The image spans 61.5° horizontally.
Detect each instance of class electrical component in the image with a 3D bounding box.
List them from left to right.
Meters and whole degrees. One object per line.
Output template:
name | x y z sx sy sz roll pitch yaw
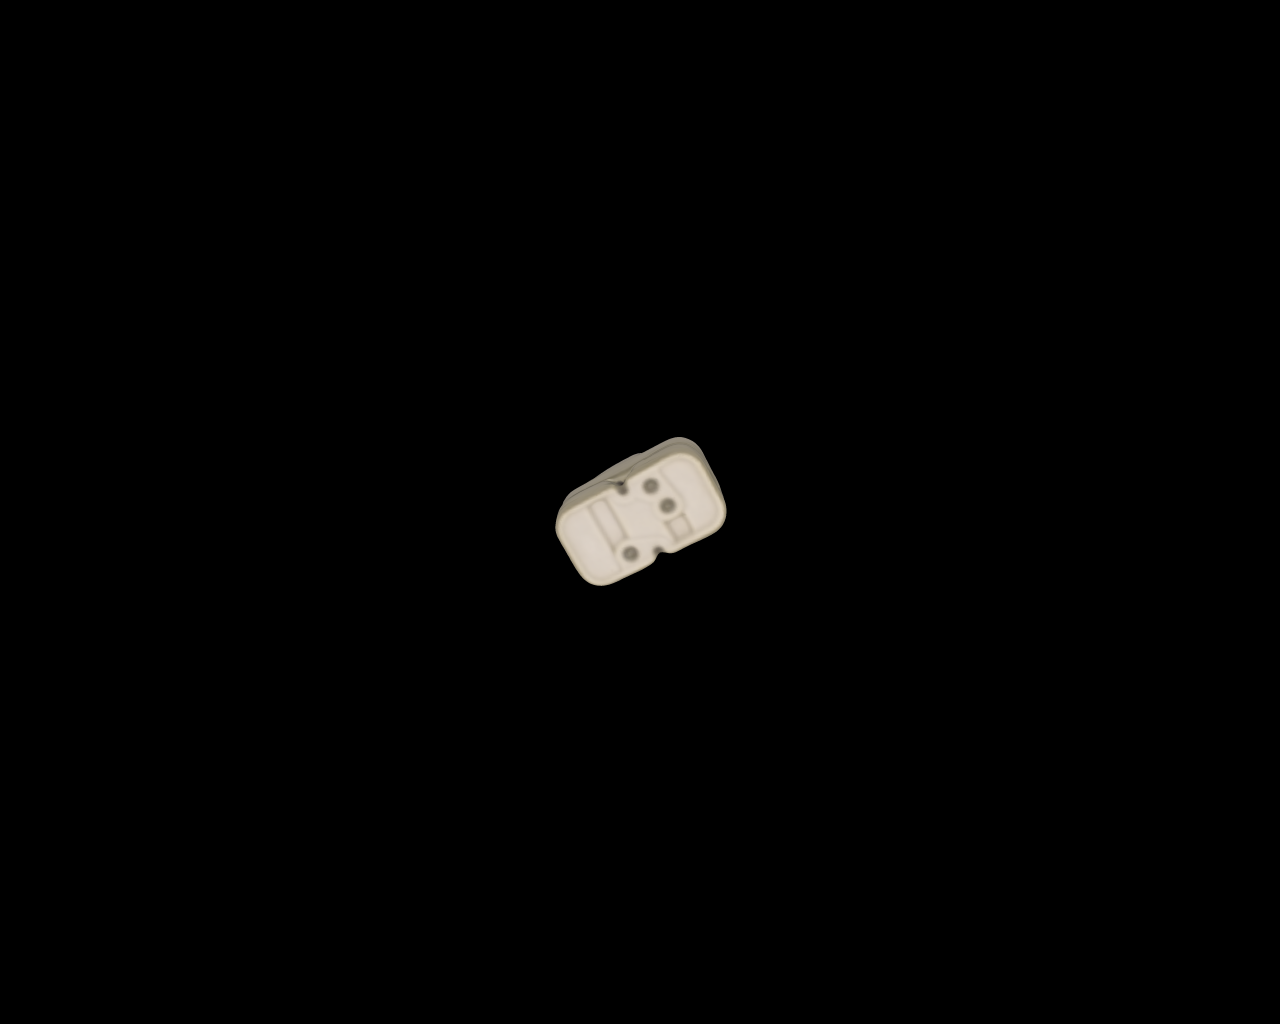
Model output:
electrical component | 0.001 -0.003 0.650 0.095 0.053 0.059 -27 14 7
